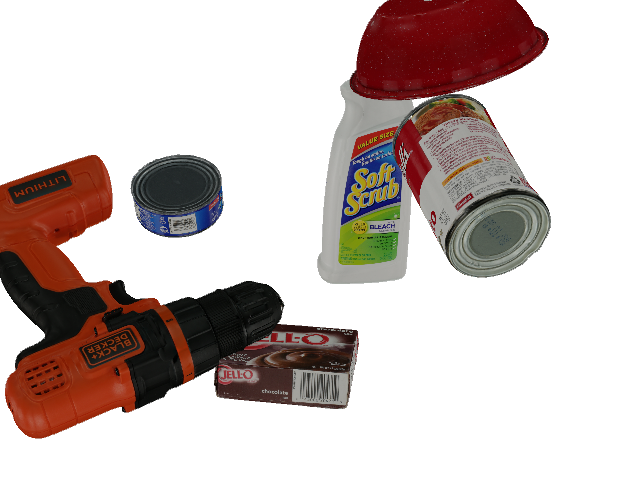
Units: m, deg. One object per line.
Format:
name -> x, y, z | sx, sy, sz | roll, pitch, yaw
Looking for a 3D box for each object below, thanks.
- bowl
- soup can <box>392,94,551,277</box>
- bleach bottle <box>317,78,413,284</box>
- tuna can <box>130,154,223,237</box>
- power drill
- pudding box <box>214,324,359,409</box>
bowl -> 0.095, -0.167, 0.846 | 0.162, 0.055, 0.162 | -14, 24, 6
soup can -> 0.093, -0.035, 0.662 | 0.068, 0.069, 0.102 | 0, 41, -20
bleach bottle -> 0.047, -0.079, 1.143 | 0.102, 0.251, 0.068 | -3, 25, -5
tuna can -> -0.135, -0.042, 1.014 | 0.086, 0.034, 0.086 | -1, 43, 1
power drill -> -0.141, 0.026, 0.711 | 0.184, 0.057, 0.188 | -21, 52, -22
pudding box -> -0.027, 0.104, 0.912 | 0.113, 0.039, 0.090 | 6, 20, 5
